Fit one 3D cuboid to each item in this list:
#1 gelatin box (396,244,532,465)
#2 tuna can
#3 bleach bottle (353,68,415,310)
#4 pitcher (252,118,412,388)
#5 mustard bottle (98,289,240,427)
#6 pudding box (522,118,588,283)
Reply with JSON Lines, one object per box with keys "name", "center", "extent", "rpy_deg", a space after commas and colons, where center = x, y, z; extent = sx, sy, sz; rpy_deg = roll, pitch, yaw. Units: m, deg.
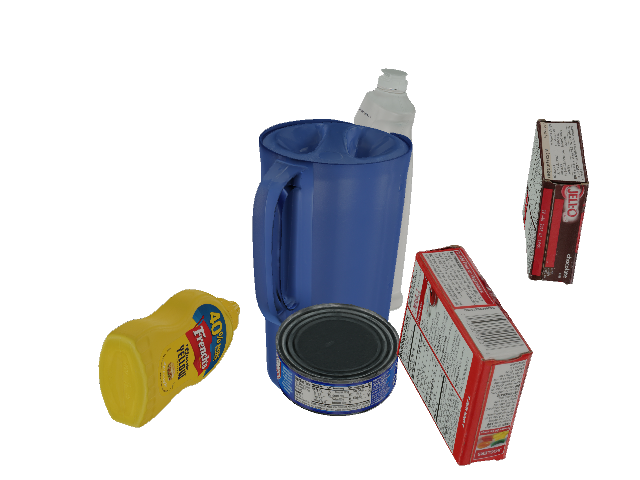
{"name": "gelatin box", "center": [0.072, 0.057, 0.547], "extent": [0.030, 0.073, 0.089], "rpy_deg": [-6, 37, -16]}
{"name": "tuna can", "center": [0.011, 0.082, 0.739], "extent": [0.086, 0.034, 0.086], "rpy_deg": [1, 33, -1]}
{"name": "bleach bottle", "center": [0.063, -0.056, 1.148], "extent": [0.068, 0.251, 0.103], "rpy_deg": [-1, 22, -26]}
{"name": "pitcher", "center": [0.002, 0.022, 0.956], "extent": [0.149, 0.243, 0.145], "rpy_deg": [-3, 22, -13]}
{"name": "mustard bottle", "center": [-0.138, 0.102, 1.055], "extent": [0.058, 0.096, 0.191], "rpy_deg": [10, 23, 26]}
{"name": "pudding box", "center": [0.185, -0.033, 0.844], "extent": [0.039, 0.090, 0.113], "rpy_deg": [5, 32, 4]}
